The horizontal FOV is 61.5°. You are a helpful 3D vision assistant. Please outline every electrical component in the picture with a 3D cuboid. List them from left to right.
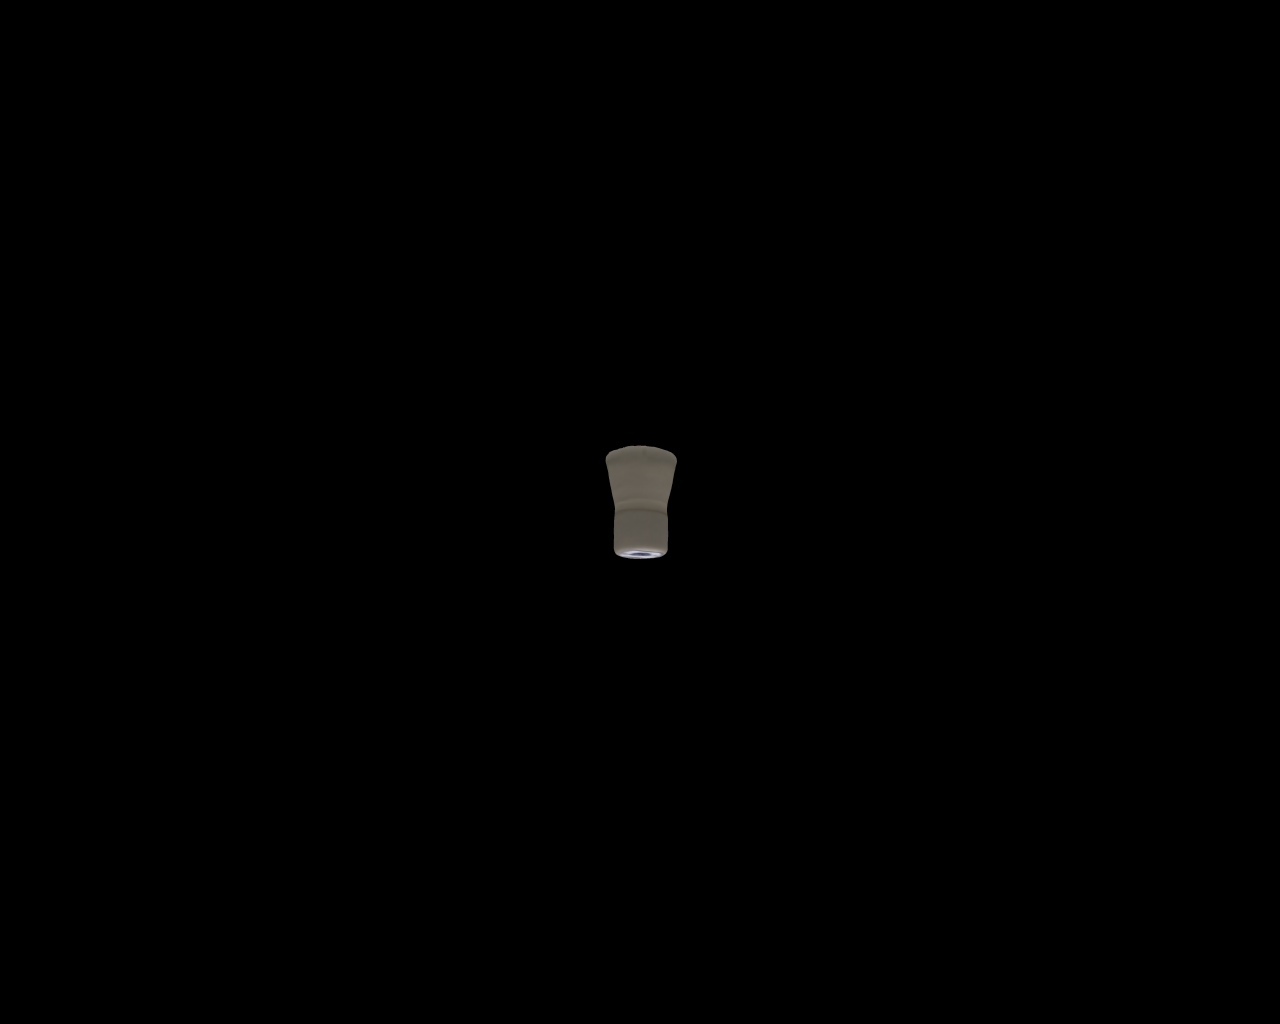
[{"bbox_3d":[0.001,-0.003,0.650,0.044,0.065,0.044,0,-14,0],"label":"electrical component"}]
